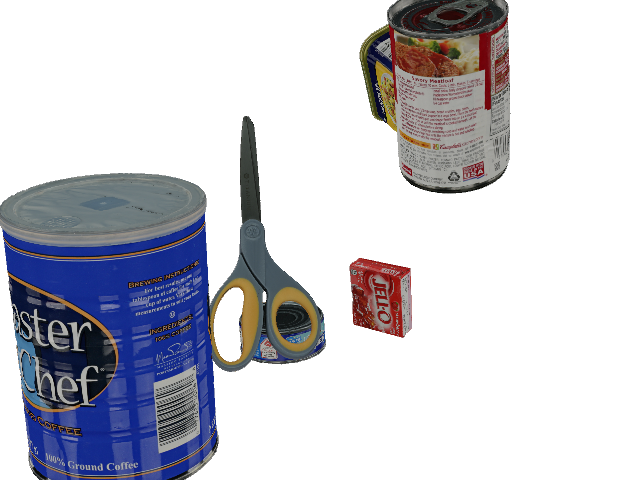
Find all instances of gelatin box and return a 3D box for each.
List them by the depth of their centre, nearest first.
[{"bbox_3d":[0.076,0.071,1.336,0.073,0.089,0.030,13,31,31],"label":"gelatin box"}]

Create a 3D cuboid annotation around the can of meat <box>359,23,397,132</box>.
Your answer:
[{"bbox_3d":[0.086,-0.129,0.935,0.057,0.102,0.084,-32,50,-13],"label":"can of meat"}]

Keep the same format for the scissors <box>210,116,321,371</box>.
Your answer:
[{"bbox_3d":[-0.035,0.006,0.824,0.096,0.201,0.016,13,-15,-2],"label":"scissors"}]

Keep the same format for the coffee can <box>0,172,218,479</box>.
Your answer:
[{"bbox_3d":[-0.107,0.045,0.555,0.103,0.140,0.103,-1,19,0],"label":"coffee can"}]

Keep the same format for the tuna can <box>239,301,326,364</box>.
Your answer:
[{"bbox_3d":[-0.038,0.089,1.059,0.086,0.034,0.086,-3,19,1],"label":"tuna can"}]

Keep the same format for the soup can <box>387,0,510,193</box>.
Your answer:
[{"bbox_3d":[0.077,-0.087,0.624,0.068,0.102,0.068,-5,34,3],"label":"soup can"}]
